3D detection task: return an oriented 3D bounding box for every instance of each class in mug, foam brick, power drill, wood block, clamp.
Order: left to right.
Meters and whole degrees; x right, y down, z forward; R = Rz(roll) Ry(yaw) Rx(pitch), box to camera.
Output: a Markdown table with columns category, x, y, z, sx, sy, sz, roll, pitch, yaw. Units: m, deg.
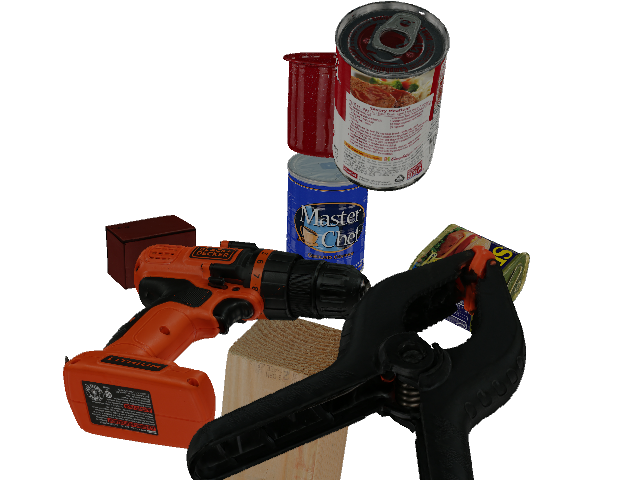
| category | x | y | z | sx | sy | sz | roll | pitch | yaw |
| --- | --- | --- | --- | --- | --- | --- | --- | --- | --- |
| foam brick | -0.169 | 0.010 | 1.067 | 0.078 | 0.051 | 0.053 | -11 | 22 | -28 |
| power drill | -0.073 | 0.064 | 0.735 | 0.185 | 0.057 | 0.187 | 3 | 28 | 21 |
| wood block | -0.032 | 0.179 | 0.924 | 0.090 | 0.206 | 0.090 | 14 | 24 | 16 |
| mug | 0.024 | -0.118 | 0.931 | 0.117 | 0.081 | 0.093 | -1 | 16 | -12 |
| clamp | 0.042 | 0.066 | 0.436 | 0.120 | 0.039 | 0.171 | 32 | 52 | 22 |

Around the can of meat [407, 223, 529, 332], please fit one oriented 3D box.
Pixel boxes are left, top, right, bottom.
| category | x | y | z | sx | sy | sz | roll | pitch | yaw |
| --- | --- | --- | --- | --- | --- | --- | --- | --- | --- |
| can of meat | 0.141 | 0.036 | 1.036 | 0.084 | 0.057 | 0.101 | 26 | 45 | 27 |

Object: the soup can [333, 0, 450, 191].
| category | x | y | z | sx | sy | sz | roll | pitch | yaw |
| --- | --- | --- | --- | --- | --- | --- | --- | --- | --- |
| soup can | 0.042 | -0.088 | 0.669 | 0.068 | 0.068 | 0.102 | 0 | -39 | -1 |

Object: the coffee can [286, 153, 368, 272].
| category | x | y | z | sx | sy | sz | roll | pitch | yaw |
| --- | --- | --- | --- | --- | --- | --- | --- | --- | --- |
| coffee can | 0.008 | -0.032 | 1.348 | 0.103 | 0.140 | 0.103 | 2 | 27 | -1 |
